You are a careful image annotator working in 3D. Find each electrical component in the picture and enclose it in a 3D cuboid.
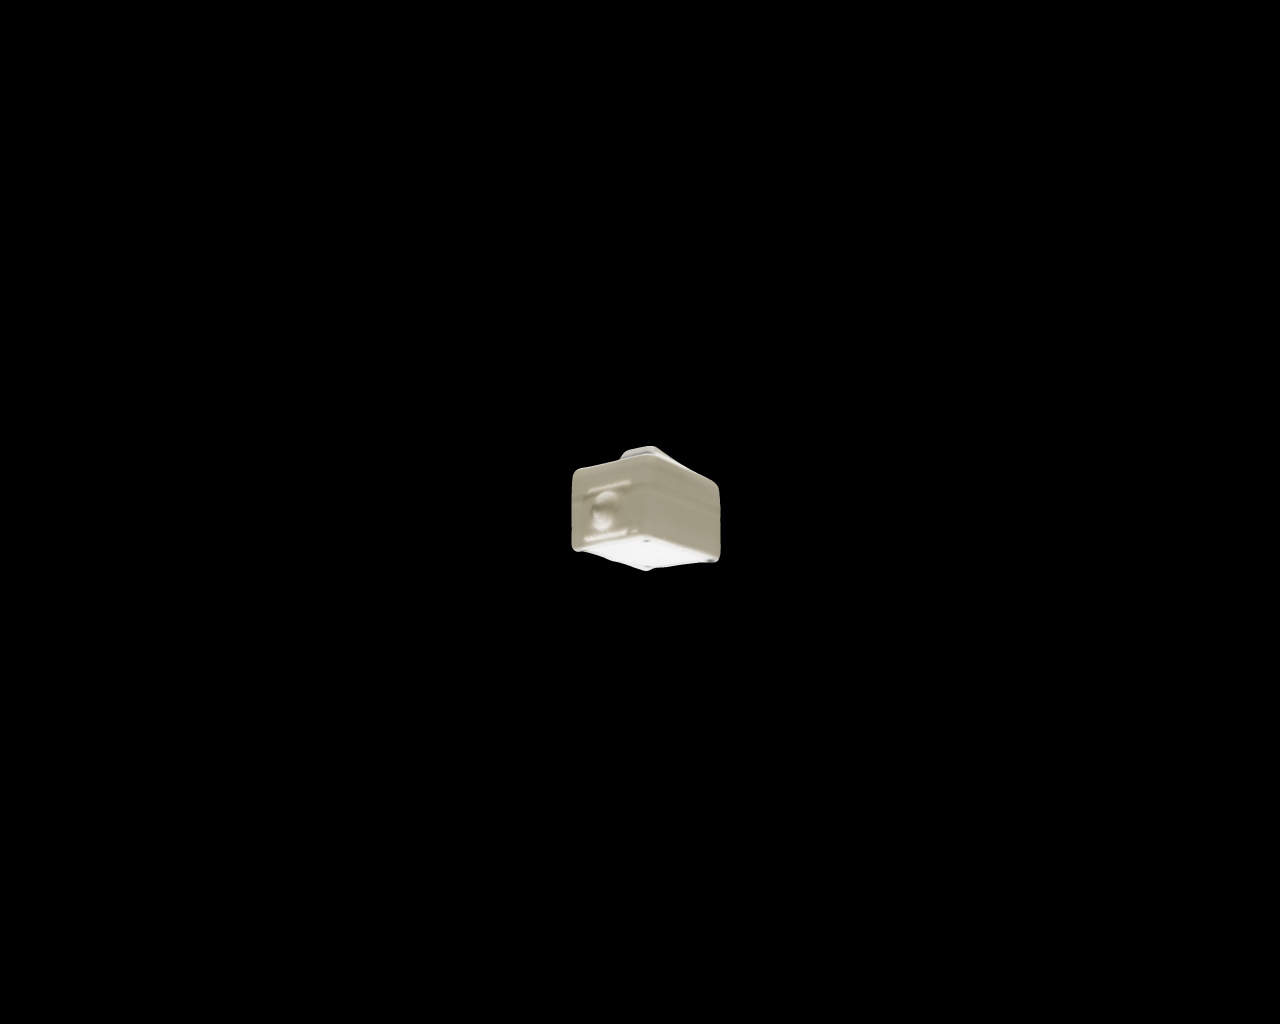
[{"bbox_3d":[0.001,-0.003,0.650,0.061,0.061,0.096,-11,-19,34],"label":"electrical component"}]
